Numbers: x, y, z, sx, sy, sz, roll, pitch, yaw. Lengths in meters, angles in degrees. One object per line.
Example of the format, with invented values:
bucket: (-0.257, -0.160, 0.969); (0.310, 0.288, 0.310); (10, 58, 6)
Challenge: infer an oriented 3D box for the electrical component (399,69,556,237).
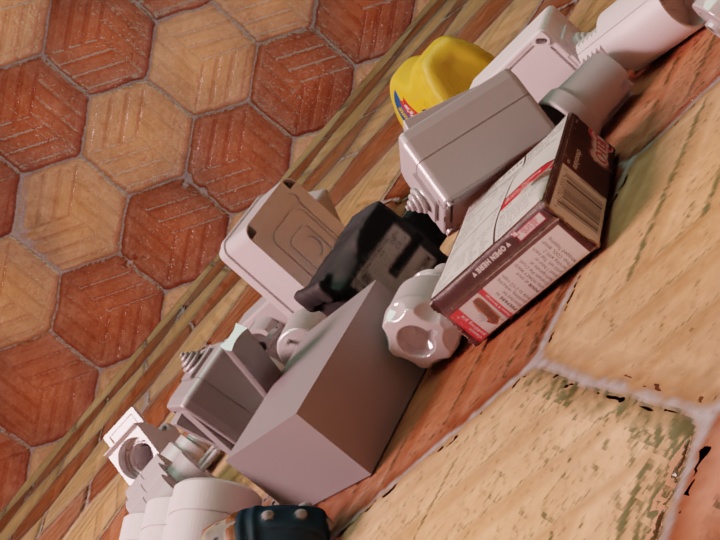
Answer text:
electrical component: (0.063, -0.070, 0.653); (0.096, 0.061, 0.061); (-32, -16, -6)

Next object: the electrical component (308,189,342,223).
electrical component: (-0.049, -0.017, 1.002); (0.062, 0.096, 0.061); (-7, 33, 29)

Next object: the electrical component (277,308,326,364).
electrical component: (-0.038, 0.047, 0.841); (0.040, 0.040, 0.078); (-44, 11, 28)

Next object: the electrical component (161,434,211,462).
electrical component: (-0.143, 0.156, 0.896); (0.078, 0.040, 0.040); (-52, 10, -13)

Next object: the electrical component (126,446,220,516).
electrical component: (-0.128, 0.158, 0.786); (0.073, 0.052, 0.138); (-51, 10, -8)

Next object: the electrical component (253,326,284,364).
electrical component: (-0.086, 0.083, 0.873); (0.078, 0.058, 0.057); (-52, 13, -16)

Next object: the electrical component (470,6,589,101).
electrical component: (0.125, -0.131, 0.729); (0.096, 0.062, 0.061); (-43, 12, 35)

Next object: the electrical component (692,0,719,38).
electrical component: (0.197, -0.144, 0.531); (0.065, 0.044, 0.044); (-52, 9, 13)

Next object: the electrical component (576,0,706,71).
electrical component: (0.167, -0.145, 0.653); (0.043, 0.043, 0.081); (-56, 12, -33)

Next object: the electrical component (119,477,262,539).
electrical component: (-0.108, 0.177, 0.638); (0.138, 0.052, 0.073); (-38, 38, 50)

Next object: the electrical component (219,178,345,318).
electrical component: (-0.053, -0.011, 0.914); (0.057, 0.113, 0.078); (-31, 20, 53)

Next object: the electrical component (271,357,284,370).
electrical component: (-0.078, 0.096, 0.799); (0.048, 0.066, 0.055); (14, 49, 40)

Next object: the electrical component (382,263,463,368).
electrical component: (0.040, 0.020, 0.593); (0.043, 0.043, 0.062); (-41, 12, 40)

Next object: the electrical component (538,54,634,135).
electrical component: (0.136, -0.101, 0.643); (0.046, 0.040, 0.040); (-45, 9, -9)

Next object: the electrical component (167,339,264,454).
electrical component: (-0.087, 0.092, 0.728); (0.061, 0.096, 0.062); (-57, 12, -17)

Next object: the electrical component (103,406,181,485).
electrical component: (-0.183, 0.164, 0.951); (0.042, 0.081, 0.064); (-46, -18, 13)

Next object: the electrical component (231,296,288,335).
electrical component: (-0.081, 0.057, 0.973); (0.083, 0.047, 0.075); (-41, 13, 39)
